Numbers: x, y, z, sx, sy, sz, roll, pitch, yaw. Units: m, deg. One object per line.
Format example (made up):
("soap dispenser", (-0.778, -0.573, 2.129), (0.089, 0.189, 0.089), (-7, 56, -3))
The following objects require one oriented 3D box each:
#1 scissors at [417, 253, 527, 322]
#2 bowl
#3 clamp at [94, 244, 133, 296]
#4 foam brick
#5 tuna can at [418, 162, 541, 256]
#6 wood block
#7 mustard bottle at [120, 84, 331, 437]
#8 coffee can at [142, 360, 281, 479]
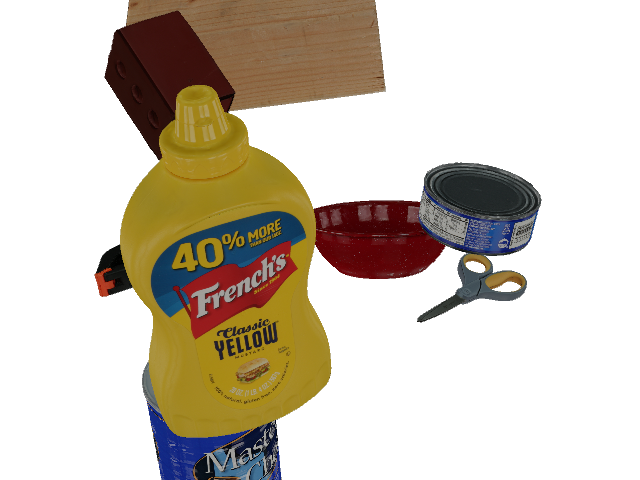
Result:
("scissors", (0.166, 0.054, 1.287), (0.201, 0.016, 0.096), (-8, 39, -36))
("bowl", (0.061, 0.001, 1.077), (0.162, 0.055, 0.162), (-2, 13, 0))
("clamp", (-0.179, 0.010, 1.196), (0.120, 0.039, 0.171), (-3, 29, 30))
("foam brick", (-0.103, -0.106, 0.723), (0.051, 0.078, 0.053), (-25, -18, -30))
("tuna can", (0.115, -0.023, 0.780), (0.086, 0.034, 0.086), (6, 29, -4))
("wood block", (-0.053, -0.174, 0.911), (0.206, 0.090, 0.091), (-6, -43, 4))
("mustard bottle", (-0.048, 0.010, 0.532), (0.096, 0.192, 0.058), (-16, 38, -14))
("coffee can", (-0.086, 0.159, 0.876), (0.103, 0.140, 0.103), (-2, 35, 1))
